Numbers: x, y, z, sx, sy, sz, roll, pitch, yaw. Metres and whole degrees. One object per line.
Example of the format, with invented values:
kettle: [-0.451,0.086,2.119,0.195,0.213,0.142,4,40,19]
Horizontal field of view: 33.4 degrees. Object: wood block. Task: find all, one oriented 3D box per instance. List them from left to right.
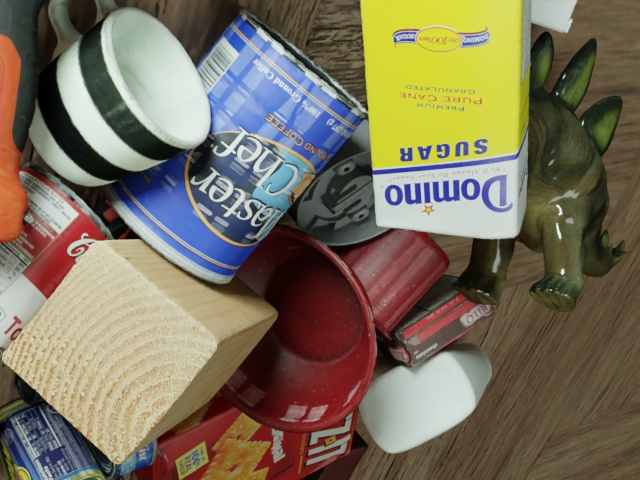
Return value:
wood block: [-0.101,0.059,0.673,0.090,0.091,0.206,-50,175,5]

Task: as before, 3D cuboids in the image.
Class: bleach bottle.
bleach bottle: [0.111,0.140,1.022,0.103,0.068,0.250,-28,172,11]

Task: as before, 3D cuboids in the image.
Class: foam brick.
foam brick: [0.001,0.218,1.061,0.051,0.053,0.078,-4,129,-42]

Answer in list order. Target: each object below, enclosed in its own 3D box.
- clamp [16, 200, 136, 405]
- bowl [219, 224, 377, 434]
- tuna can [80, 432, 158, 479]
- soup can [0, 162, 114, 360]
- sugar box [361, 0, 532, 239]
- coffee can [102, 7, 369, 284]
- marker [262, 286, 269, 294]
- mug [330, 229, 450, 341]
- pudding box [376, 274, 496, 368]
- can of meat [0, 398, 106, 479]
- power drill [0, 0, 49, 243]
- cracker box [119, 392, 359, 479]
clamp: [-0.180,0.048,0.716,0.171,0.039,0.120,-44,162,0]
bowl: [-0.019,0.060,0.798,0.055,0.162,0.162,-26,147,-57]
tuna can: [-0.153,0.131,0.787,0.033,0.086,0.086,-18,139,-28]
soup can: [-0.177,0.015,0.605,0.102,0.069,0.068,-49,148,-17]
sugar box: [0.076,-0.084,0.633,0.048,0.093,0.176,-59,150,-51]
coffee can: [-0.053,-0.058,0.666,0.140,0.103,0.102,-49,145,10]
marker: [-0.006,0.001,0.849,0.121,0.020,0.020,-43,145,2]
mug: [0.051,0.022,0.877,0.081,0.093,0.117,-47,174,-2]
pudding box: [0.089,0.068,0.939,0.090,0.114,0.039,-30,103,-15]
can of meat: [-0.197,0.176,0.795,0.057,0.084,0.102,-23,142,-24]
power drill: [-0.185,-0.097,0.495,0.184,0.057,0.188,8,104,-39]
cracker box: [-0.065,0.161,0.918,0.213,0.072,0.164,-21,141,-28]
